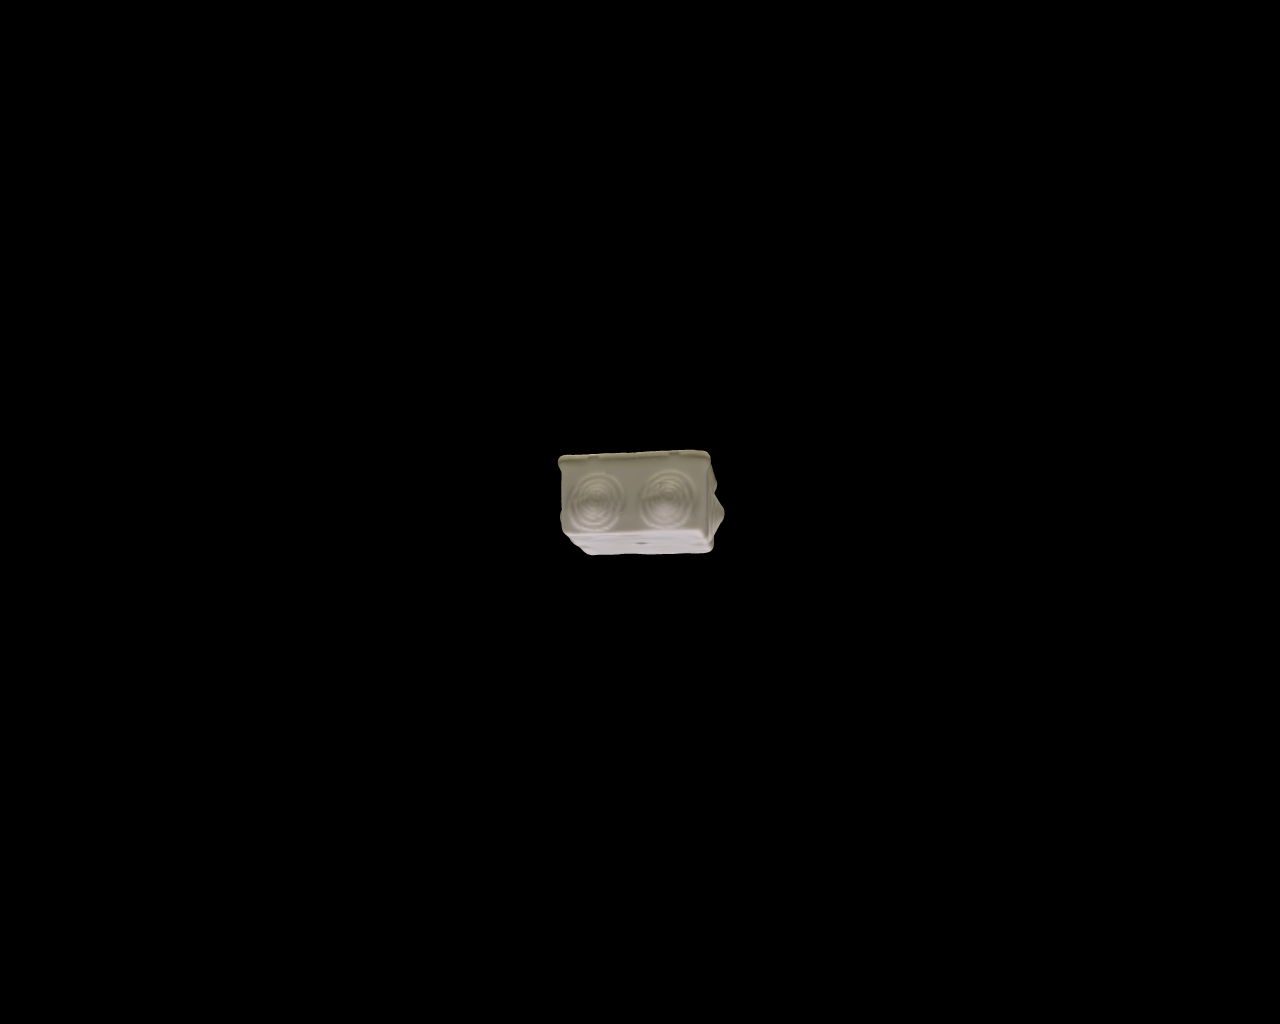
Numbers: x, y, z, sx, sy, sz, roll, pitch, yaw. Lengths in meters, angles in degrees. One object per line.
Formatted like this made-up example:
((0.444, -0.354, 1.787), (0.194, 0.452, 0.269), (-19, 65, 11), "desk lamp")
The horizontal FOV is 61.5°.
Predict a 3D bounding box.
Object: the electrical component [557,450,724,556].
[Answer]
((0.001, -0.003, 0.650), (0.100, 0.048, 0.099), (-1, -11, 7), "electrical component")
